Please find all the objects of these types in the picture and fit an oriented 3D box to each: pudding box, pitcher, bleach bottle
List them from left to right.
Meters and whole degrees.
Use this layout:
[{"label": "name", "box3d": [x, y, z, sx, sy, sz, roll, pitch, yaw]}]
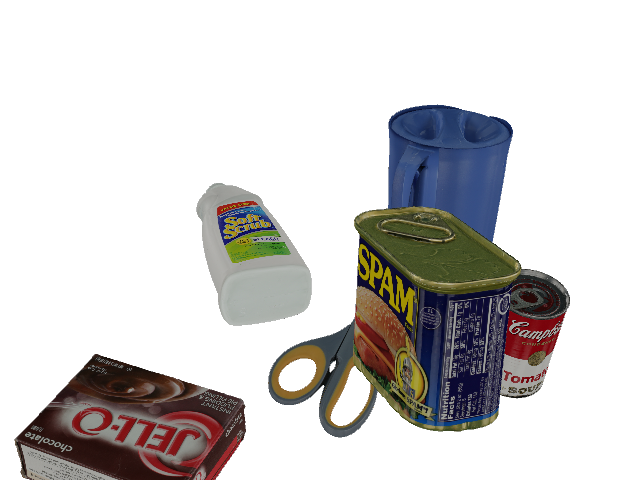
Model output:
[{"label": "pudding box", "box3d": [-0.115, 0.123, 0.659, 0.114, 0.039, 0.090, 12, 34, 19]}, {"label": "bleach bottle", "box3d": [-0.093, 0.000, 1.192, 0.102, 0.068, 0.251, -8, 29, -18]}, {"label": "pitcher", "box3d": [0.130, -0.018, 1.188, 0.149, 0.243, 0.145, -5, 27, -13]}]

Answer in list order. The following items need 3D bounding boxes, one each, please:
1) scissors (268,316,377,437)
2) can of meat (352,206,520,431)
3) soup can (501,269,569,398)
[{"label": "scissors", "box3d": [0.018, 0.068, 0.874, 0.096, 0.201, 0.016, 7, -38, 10]}, {"label": "can of meat", "box3d": [0.055, 0.039, 0.550, 0.057, 0.084, 0.102, -7, 23, -20]}, {"label": "soup can", "box3d": [0.184, 0.086, 0.984, 0.068, 0.102, 0.068, 5, 36, -4]}]
